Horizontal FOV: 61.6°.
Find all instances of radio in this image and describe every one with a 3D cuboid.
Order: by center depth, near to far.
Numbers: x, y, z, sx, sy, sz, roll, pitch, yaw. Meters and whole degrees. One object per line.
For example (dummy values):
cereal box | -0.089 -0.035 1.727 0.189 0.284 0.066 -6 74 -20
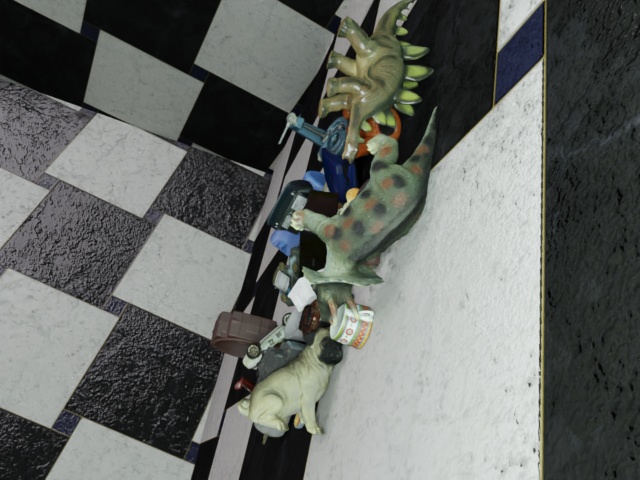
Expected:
radio | -0.003 -0.004 1.243 0.229 0.073 0.131 96 -175 -56

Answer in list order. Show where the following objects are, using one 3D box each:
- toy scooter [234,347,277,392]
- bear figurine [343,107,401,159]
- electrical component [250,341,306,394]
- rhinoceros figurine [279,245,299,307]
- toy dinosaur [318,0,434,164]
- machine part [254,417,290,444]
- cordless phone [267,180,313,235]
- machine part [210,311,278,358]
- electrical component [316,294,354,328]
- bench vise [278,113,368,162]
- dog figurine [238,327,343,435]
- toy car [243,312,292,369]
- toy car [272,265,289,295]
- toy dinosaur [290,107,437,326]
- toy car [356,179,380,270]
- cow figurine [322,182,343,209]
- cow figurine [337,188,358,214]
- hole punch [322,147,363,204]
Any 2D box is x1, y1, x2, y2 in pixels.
toy scooter | -0.125 0.328 1.287 0.075 0.135 0.183 -134 64 -79
bear figurine | 0.098 -0.247 1.176 0.196 0.132 0.120 -139 40 -71
electrical component | -0.064 0.270 1.079 0.058 0.115 0.134 32 102 58
rhinoceros figurine | -0.042 0.083 1.377 0.073 0.112 0.190 -14 69 49
toy dinosaur | 0.115 -0.341 1.054 0.105 0.198 0.471 129 157 -63
machine part | -0.088 0.352 1.218 0.079 0.079 0.243 -123 53 -76
cordless phone | -0.072 -0.111 1.432 0.146 0.089 0.184 -60 12 25
machine part | -0.222 0.294 1.622 0.201 0.201 0.087 129 154 -60
electrical component | 0.032 0.126 1.084 0.075 0.048 0.119 130 156 -59
bench vise | 0.012 -0.254 1.352 0.224 0.240 0.128 25 93 63
dog figurine | -0.052 0.247 1.002 0.121 0.172 0.190 -7 72 65
toy car | -0.107 0.248 1.343 0.202 0.056 0.073 -40 -19 -1
toy car | -0.081 0.116 1.499 0.162 0.103 0.109 -151 79 -80
toy dinosaur | 0.094 -0.042 0.868 0.404 0.131 0.192 -49 47 7
toy car | 0.094 -0.030 1.028 0.089 0.053 0.202 127 154 -46
cow figurine | 0.024 -0.091 1.374 0.127 0.085 0.194 -151 83 -81
cow figurine | 0.065 -0.023 1.133 0.098 0.068 0.167 111 174 -59
hole punch | 0.051 -0.150 1.228 0.116 0.092 0.142 -85 -10 -55
